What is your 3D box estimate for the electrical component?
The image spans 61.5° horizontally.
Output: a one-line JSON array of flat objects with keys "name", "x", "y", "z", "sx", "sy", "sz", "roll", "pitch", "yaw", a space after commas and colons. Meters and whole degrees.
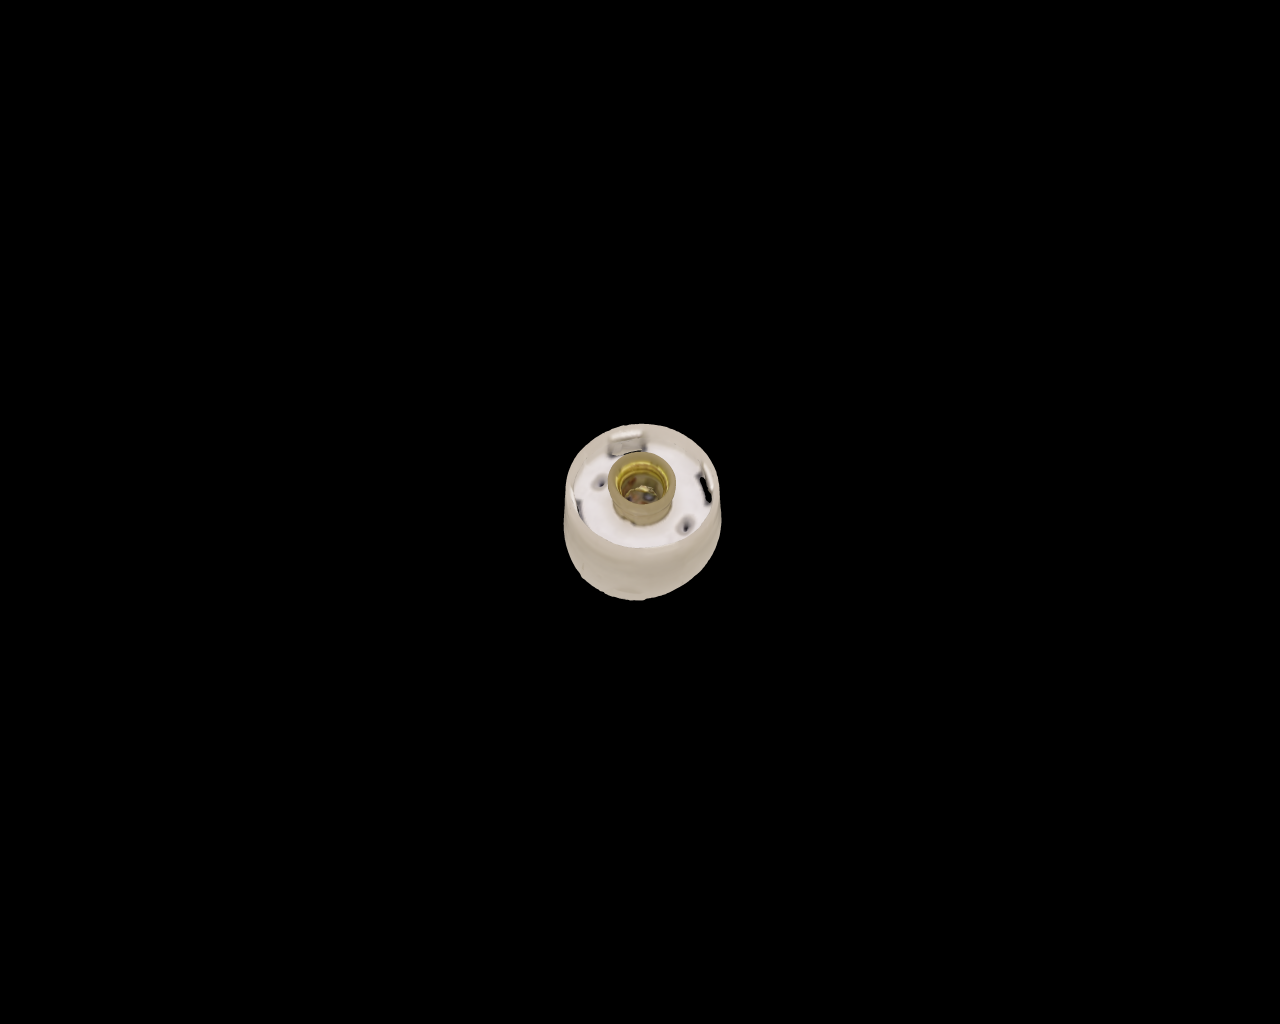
[{"name": "electrical component", "x": 0.001, "y": -0.003, "z": 0.650, "sx": 0.099, "sy": 0.099, "sz": 0.064, "roll": 0, "pitch": -32, "yaw": 0}]
